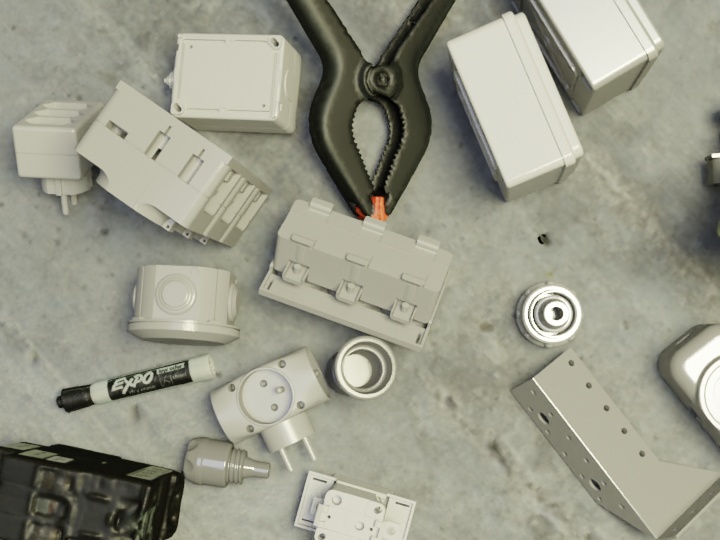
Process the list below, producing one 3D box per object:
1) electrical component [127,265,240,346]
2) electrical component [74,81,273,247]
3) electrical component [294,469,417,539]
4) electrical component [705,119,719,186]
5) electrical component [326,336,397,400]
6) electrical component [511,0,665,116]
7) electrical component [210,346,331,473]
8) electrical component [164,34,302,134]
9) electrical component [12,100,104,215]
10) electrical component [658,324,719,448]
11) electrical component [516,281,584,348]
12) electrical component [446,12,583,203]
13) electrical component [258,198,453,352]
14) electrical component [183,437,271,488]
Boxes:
[{"bbox_3d":[-0.126,0.027,0.774,0.080,0.080,0.051,2,81,5],"label":"electrical component"},{"bbox_3d":[-0.125,-0.064,0.742,0.089,0.150,0.061,35,90,6],"label":"electrical component"},{"bbox_3d":[-0.005,0.174,0.763,0.081,0.064,0.042,15,87,6],"label":"electrical component"},{"bbox_3d":[0.284,-0.091,0.755,0.078,0.058,0.057,-4,89,5],"label":"electrical component"},{"bbox_3d":[-0.002,0.071,0.767,0.044,0.065,0.044,2,81,-12],"label":"electrical component"},{"bbox_3d":[0.153,-0.172,0.745,0.056,0.109,0.108,-31,85,5],"label":"electrical component"},{"bbox_3d":[-0.057,0.107,0.781,0.077,0.044,0.079,-26,85,3],"label":"electrical component"},{"bbox_3d":[-0.095,-0.136,0.792,0.096,0.061,0.061,4,86,12],"label":"electrical component"},{"bbox_3d":[-0.219,-0.080,0.799,0.047,0.065,0.076,3,116,5],"label":"electrical component"},{"bbox_3d":[0.258,0.085,0.747,0.054,0.059,0.095,-38,85,2],"label":"electrical component"},{"bbox_3d":[0.136,0.031,0.759,0.048,0.062,0.048,0,87,5],"label":"electrical component"},{"bbox_3d":[0.106,-0.109,0.746,0.056,0.109,0.108,-23,85,6],"label":"electrical component"},{"bbox_3d":[0.000,0.000,0.766,0.121,0.063,0.078,20,48,6],"label":"electrical component"},{"bbox_3d":[-0.097,0.143,0.788,0.061,0.035,0.035,8,88,3],"label":"electrical component"}]
